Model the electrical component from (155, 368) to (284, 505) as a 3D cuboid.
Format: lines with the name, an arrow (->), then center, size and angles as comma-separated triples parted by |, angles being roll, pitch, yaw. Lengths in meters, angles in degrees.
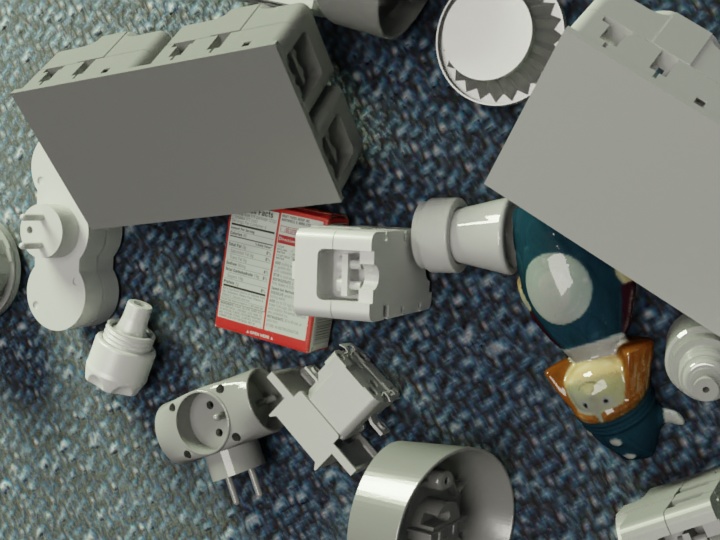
electrical component -> -0.085, 0.113, 0.703 | 0.077, 0.044, 0.079 | -23, 83, 25

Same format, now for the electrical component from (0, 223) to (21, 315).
electrical component -> -0.296, -0.001, 0.794 | 0.080, 0.051, 0.080 | 2, 94, 26

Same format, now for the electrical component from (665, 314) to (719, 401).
electrical component -> 0.179, 0.048, 0.556 | 0.040, 0.078, 0.040 | 5, 106, 16

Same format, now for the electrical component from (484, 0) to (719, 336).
electrical component -> 0.169, -0.042, 0.524 | 0.186, 0.060, 0.105 | 34, 141, 9

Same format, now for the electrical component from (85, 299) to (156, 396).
electrical component -> -0.160, 0.051, 0.736 | 0.043, 0.043, 0.062 | 26, 102, 22

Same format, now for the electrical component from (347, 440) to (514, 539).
electrical component -> 0.039, 0.147, 0.618 | 0.064, 0.099, 0.099 | 7, 96, 32

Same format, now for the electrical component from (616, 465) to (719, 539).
electrical component -> 0.170, 0.139, 0.555 | 0.056, 0.089, 0.050 | -26, 82, 25

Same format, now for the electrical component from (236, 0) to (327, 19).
electrical component -> -0.037, -0.234, 0.650 | 0.089, 0.062, 0.150 | 16, 100, 23

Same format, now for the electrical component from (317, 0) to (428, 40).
electrical component -> 0.010, -0.184, 0.611 | 0.064, 0.099, 0.099 | 26, 104, 16

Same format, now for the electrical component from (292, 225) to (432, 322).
electrical component -> 0.000, 0.000, 0.630 | 0.056, 0.089, 0.050 | 4, 95, 26

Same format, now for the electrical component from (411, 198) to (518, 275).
electrical component -> 0.063, -0.020, 0.623 | 0.055, 0.045, 0.045 | 1, 94, 26

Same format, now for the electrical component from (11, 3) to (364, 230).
electrical component -> -0.103, -0.092, 0.662 | 0.186, 0.060, 0.105 | -4, 128, 26

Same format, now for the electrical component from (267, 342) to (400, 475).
electrical component -> -0.013, 0.083, 0.668 | 0.081, 0.042, 0.063 | 47, 107, 16

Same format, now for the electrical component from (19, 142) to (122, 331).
electrical component -> -0.206, -0.027, 0.737 | 0.052, 0.074, 0.138 | 6, 96, 25
